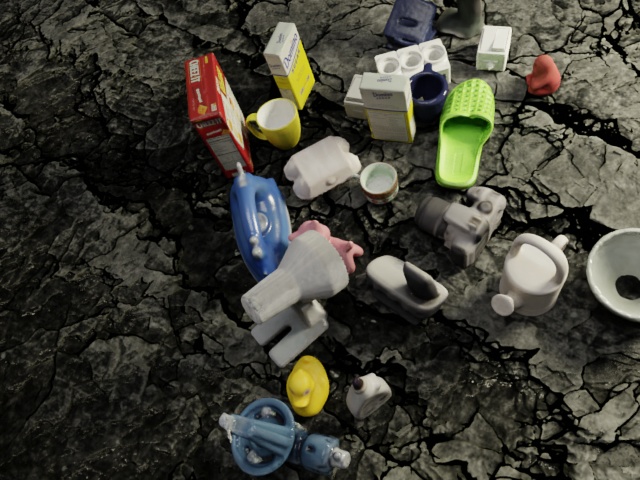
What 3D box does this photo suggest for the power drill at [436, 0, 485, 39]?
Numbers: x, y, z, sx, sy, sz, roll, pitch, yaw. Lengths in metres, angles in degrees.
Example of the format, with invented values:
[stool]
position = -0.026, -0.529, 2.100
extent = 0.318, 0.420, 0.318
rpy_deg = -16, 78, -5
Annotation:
[power drill]
position = 0.300, -0.549, 1.248
extent = 0.229, 0.209, 0.076
rpy_deg = 23, 72, 22

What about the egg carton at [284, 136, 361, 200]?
[egg carton]
position = 0.005, -0.149, 1.197
extent = 0.150, 0.069, 0.107
rpy_deg = -29, 62, -2

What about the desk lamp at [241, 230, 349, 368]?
[desk lamp]
position = -0.044, 0.104, 1.003
extent = 0.203, 0.214, 0.117
rpy_deg = -42, 63, -9

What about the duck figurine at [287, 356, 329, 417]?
[duck figurine]
position = -0.028, 0.250, 1.001
extent = 0.077, 0.086, 0.104
rpy_deg = -1, 64, 12

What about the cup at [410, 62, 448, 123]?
[cup]
position = 0.225, -0.304, 1.209
extent = 0.091, 0.095, 0.118
rpy_deg = 2, 65, 14

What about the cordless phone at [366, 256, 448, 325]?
[cordless phone]
position = 0.146, 0.062, 0.997
extent = 0.147, 0.185, 0.094
rpy_deg = 30, 74, 24

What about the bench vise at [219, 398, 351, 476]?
[bench vise]
position = -0.060, 0.305, 0.905
extent = 0.207, 0.220, 0.121
rpy_deg = -7, 63, 10

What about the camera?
[camera]
position = 0.256, -0.046, 1.073
extent = 0.136, 0.101, 0.143
rpy_deg = 30, 74, 24

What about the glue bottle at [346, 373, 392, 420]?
[glue bottle]
position = 0.072, 0.246, 0.930
extent = 0.078, 0.173, 0.037
rpy_deg = -36, 62, -6

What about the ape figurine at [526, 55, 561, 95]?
[ape figurine]
position = 0.458, -0.345, 1.179
extent = 0.076, 0.092, 0.078
rpy_deg = 32, 75, 24

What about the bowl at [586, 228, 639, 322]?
[bowl]
position = 0.533, 0.069, 0.970
extent = 0.167, 0.075, 0.167
rpy_deg = -5, 64, 10

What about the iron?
[iron]
position = -0.123, -0.024, 1.124
extent = 0.118, 0.142, 0.258
rpy_deg = -17, 62, 4

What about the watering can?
[watering can]
position = 0.353, 0.057, 0.948
extent = 0.100, 0.194, 0.173
rpy_deg = 16, 69, 20

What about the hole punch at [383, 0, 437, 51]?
[hole punch]
position = 0.207, -0.487, 1.305
extent = 0.108, 0.091, 0.101
rpy_deg = 24, 72, 22

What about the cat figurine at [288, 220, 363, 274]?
[cat figurine]
position = 0.010, 0.004, 1.094
extent = 0.127, 0.118, 0.067
rpy_deg = 15, 69, 19
